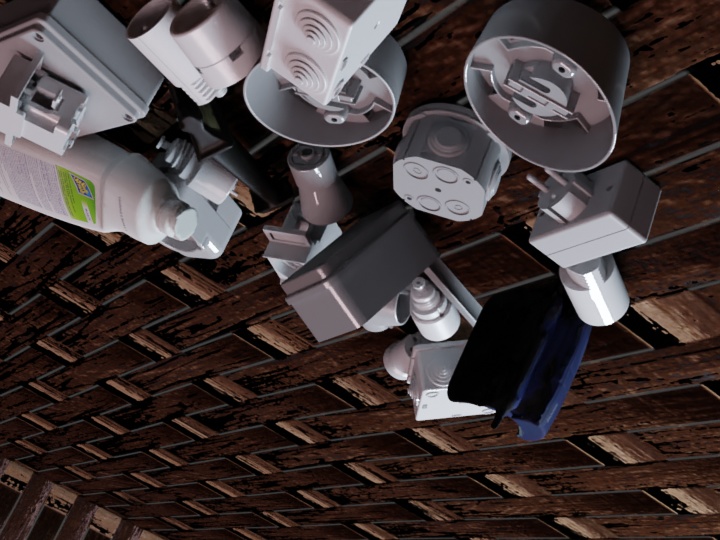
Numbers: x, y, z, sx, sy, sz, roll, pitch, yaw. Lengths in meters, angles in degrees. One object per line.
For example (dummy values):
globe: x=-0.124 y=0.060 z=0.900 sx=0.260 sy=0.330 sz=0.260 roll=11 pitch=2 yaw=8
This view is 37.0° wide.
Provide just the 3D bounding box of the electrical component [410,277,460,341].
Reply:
electrical component: x=0.064 y=0.032 z=0.979 sx=0.040 sy=0.040 sz=0.078 roll=8 pitch=150 yaw=28

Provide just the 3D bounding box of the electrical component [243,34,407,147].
electrical component: x=-0.020 y=-0.127 z=0.720 sx=0.099 sy=0.064 sz=0.099 roll=18 pitch=154 yaw=9

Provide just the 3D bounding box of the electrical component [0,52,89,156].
electrical component: x=-0.240 y=-0.120 z=0.805 sx=0.064 sy=0.042 sz=0.081 roll=27 pitch=154 yaw=-11

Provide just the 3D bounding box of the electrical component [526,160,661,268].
electrical component: x=0.150 y=-0.048 z=0.751 sx=0.076 sy=0.047 sz=0.083 roll=34 pitch=152 yaw=-21

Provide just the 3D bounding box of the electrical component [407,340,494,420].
electrical component: x=0.095 y=0.108 z=1.048 sx=0.100 sy=0.048 sz=0.099 roll=-5 pitch=153 yaw=-5

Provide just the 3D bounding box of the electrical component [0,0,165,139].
electrical component: x=-0.225 y=-0.161 z=0.832 sx=0.109 sy=0.056 sz=0.109 roll=-4 pitch=143 yaw=44

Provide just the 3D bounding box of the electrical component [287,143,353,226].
electrical component: x=-0.034 y=-0.073 z=0.862 sx=0.044 sy=0.044 sz=0.065 roll=11 pitch=147 yaw=24

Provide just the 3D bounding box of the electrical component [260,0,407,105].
electrical component: x=-0.008 y=-0.155 z=0.623 sx=0.048 sy=0.099 sz=0.099 roll=36 pitch=154 yaw=4

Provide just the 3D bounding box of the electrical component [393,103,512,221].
electrical component: x=0.063 y=-0.076 z=0.763 sx=0.080 sy=0.051 sz=0.080 roll=19 pitch=154 yaw=10

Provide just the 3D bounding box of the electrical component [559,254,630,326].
electrical component: x=0.177 y=0.004 z=0.830 sx=0.043 sy=0.043 sz=0.081 roll=5 pitch=148 yaw=32

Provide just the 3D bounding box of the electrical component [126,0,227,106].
electrical component: x=-0.125 y=-0.155 z=0.777 sx=0.043 sy=0.043 sz=0.081 roll=-2 pitch=144 yaw=41

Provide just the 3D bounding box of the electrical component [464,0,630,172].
electrical component: x=0.112 y=-0.112 z=0.642 sx=0.099 sy=0.064 sz=0.099 roll=19 pitch=154 yaw=10

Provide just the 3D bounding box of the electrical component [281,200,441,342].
electrical component: x=0.000 y=0.000 z=0.882 sx=0.057 sy=0.113 sz=0.078 roll=55 pitch=146 yaw=-8

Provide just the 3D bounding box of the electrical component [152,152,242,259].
electrical component: x=-0.157 y=-0.054 z=0.974 sx=0.054 sy=0.059 sz=0.095 roll=5 pitch=149 yaw=33

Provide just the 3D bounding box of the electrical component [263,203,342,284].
electrical component: x=-0.047 y=-0.022 z=0.941 sx=0.042 sy=0.063 sz=0.081 roll=11 pitch=151 yaw=25

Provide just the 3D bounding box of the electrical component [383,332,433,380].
electrical component: x=0.051 y=0.086 z=1.094 sx=0.040 sy=0.040 sz=0.046 roll=29 pitch=148 yaw=-11

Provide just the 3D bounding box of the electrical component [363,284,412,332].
electrical component: x=0.012 y=0.032 z=1.016 sx=0.077 sy=0.044 sz=0.079 roll=11 pitch=151 yaw=24

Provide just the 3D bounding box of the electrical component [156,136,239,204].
electrical component: x=-0.137 y=-0.088 z=0.915 sx=0.078 sy=0.040 sz=0.040 roll=32 pitch=153 yaw=-16

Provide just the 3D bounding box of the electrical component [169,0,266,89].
electrical component: x=-0.096 y=-0.160 z=0.734 sx=0.055 sy=0.055 sz=0.047 roll=-2 pitch=141 yaw=41
